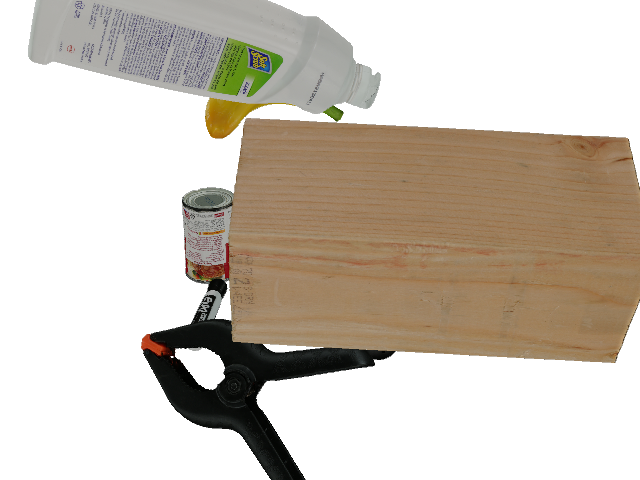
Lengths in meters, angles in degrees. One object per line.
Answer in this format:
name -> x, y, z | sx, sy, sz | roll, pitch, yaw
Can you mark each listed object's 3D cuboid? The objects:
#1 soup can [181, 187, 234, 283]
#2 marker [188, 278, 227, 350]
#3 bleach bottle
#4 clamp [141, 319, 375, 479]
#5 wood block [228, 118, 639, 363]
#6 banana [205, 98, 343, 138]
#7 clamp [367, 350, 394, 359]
soup can -> -0.136, -0.007, 1.321 | 0.068, 0.102, 0.068 | 0, 26, 0
marker -> -0.106, 0.067, 0.997 | 0.020, 0.020, 0.121 | 0, 22, 6
bleach bottle -> -0.080, -0.142, 0.784 | 0.250, 0.068, 0.103 | 16, -34, -12
clamp -> -0.055, 0.116, 0.771 | 0.172, 0.120, 0.039 | 13, -10, 19
wood block -> 0.058, 0.001, 0.572 | 0.206, 0.091, 0.090 | 3, -43, 0
banana -> -0.052, -0.134, 0.998 | 0.070, 0.037, 0.197 | 42, 33, 21
clamp -> 0.117, 0.039, 0.997 | 0.210, 0.164, 0.036 | -3, -43, -7
